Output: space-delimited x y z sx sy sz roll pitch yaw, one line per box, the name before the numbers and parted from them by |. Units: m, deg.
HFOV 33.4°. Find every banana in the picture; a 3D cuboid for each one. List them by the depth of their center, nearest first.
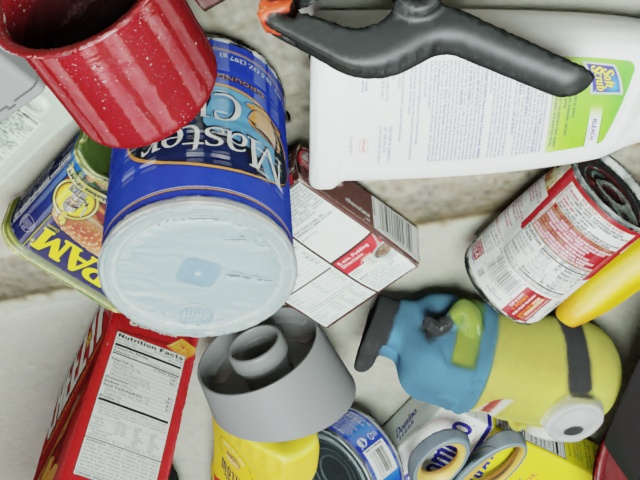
banana | 0.240 0.004 0.666 0.198 0.069 0.037 -15 142 27

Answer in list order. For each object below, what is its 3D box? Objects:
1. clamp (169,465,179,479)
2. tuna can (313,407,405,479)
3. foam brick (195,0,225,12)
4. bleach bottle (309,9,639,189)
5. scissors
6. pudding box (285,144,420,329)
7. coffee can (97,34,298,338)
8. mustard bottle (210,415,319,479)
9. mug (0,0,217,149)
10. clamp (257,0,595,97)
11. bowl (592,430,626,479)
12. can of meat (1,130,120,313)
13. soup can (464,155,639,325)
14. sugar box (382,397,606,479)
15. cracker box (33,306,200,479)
clamp | -0.154 0.227 0.888 0.165 0.036 0.209 -27 126 20
tuna can | 0.021 0.170 0.804 0.086 0.033 0.086 27 131 35
foam brick | -0.042 -0.165 0.549 0.078 0.053 0.051 -25 124 21
bleach bottle | 0.119 -0.079 0.606 0.251 0.068 0.102 1 125 0
scissors | 0.066 0.200 0.786 0.096 0.016 0.202 30 116 -37
pudding box | -0.004 0.001 0.688 0.113 0.039 0.090 35 125 -29
coffee can | -0.067 -0.032 0.595 0.103 0.140 0.103 -3 137 -3
mustard bottle | -0.048 0.192 0.820 0.058 0.096 0.192 -24 139 -31
mug | -0.110 -0.106 0.541 0.093 0.117 0.081 -45 143 -11
clamp | 0.055 -0.135 0.546 0.171 0.120 0.039 2 170 1
bowl | 0.259 0.174 0.783 0.162 0.055 0.162 0 91 -15
can of meat | -0.134 -0.014 0.678 0.102 0.057 0.084 35 120 -24
soup can | 0.147 -0.002 0.665 0.068 0.068 0.102 30 125 -20
sugar box | 0.140 0.172 0.823 0.176 0.048 0.093 25 127 -18
cracker box | -0.150 0.148 0.709 0.072 0.213 0.164 23 126 -14
